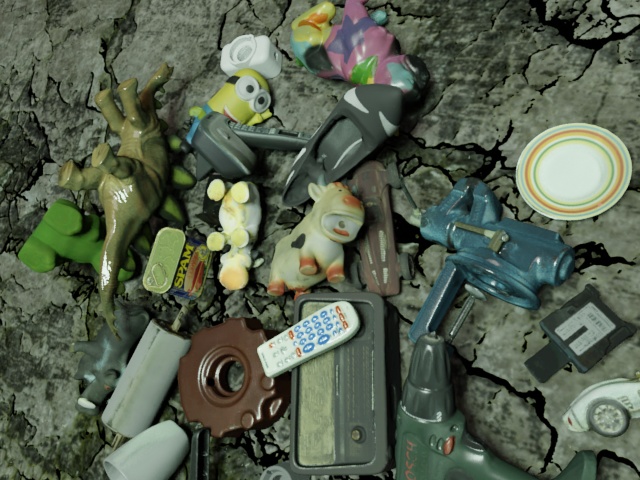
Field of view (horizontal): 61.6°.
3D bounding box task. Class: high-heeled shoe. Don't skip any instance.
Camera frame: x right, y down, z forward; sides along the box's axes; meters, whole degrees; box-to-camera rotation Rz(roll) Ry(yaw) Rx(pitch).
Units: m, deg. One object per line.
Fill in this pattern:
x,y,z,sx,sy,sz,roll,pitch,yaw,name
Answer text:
0.020,-0.122,0.739,0.086,0.249,0.145,43,71,-5,high-heeled shoe

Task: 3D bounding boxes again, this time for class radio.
0.035,0.185,0.704,0.131,0.073,0.229,-7,72,23,radio

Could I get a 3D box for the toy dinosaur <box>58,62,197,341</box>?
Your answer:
-0.300,-0.086,0.864,0.105,0.198,0.471,-4,63,33,toy dinosaur

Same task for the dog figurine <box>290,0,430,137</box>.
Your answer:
0.059,-0.255,0.811,0.192,0.108,0.219,-19,70,18,dog figurine

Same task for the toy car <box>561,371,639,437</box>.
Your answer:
0.355,0.158,0.566,0.202,0.073,0.056,-24,70,16,toy car

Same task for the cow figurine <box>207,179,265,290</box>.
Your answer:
-0.125,-0.009,0.836,0.068,0.098,0.167,1,93,17,cow figurine

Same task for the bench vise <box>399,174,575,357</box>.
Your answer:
0.174,0.044,0.662,0.224,0.128,0.240,26,82,31,bench vise

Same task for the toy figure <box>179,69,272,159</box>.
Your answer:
-0.162,-0.214,0.911,0.180,0.082,0.089,-43,57,9,toy figure

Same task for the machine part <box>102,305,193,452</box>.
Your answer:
-0.265,0.212,0.833,0.079,0.079,0.243,23,85,28,machine part

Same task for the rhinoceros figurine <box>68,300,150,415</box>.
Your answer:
-0.344,0.190,0.883,0.112,0.073,0.190,25,84,18,rhinoceros figurine

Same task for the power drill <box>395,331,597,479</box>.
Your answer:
0.181,0.230,0.584,0.207,0.086,0.231,15,109,15,power drill

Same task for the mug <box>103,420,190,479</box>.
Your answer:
-0.241,0.324,0.781,0.081,0.109,0.107,23,42,33,mug

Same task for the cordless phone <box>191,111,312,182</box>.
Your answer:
-0.091,-0.139,0.814,0.184,0.147,0.088,3,112,-1,cordless phone

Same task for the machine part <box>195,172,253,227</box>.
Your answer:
-0.160,-0.089,0.893,0.084,0.039,0.139,3,64,21,machine part

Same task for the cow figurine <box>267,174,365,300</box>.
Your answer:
-0.002,-0.002,0.737,0.195,0.085,0.127,-42,41,51,cow figurine

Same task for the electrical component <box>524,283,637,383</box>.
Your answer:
0.291,0.116,0.624,0.119,0.047,0.075,-38,62,8,electrical component

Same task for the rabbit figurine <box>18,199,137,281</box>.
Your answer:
-0.400,0.017,0.924,0.121,0.170,0.159,-56,20,-1,rabbit figurine

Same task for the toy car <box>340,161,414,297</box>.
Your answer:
0.078,-0.020,0.761,0.089,0.053,0.202,-10,69,18,toy car

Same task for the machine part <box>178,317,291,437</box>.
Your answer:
-0.128,0.199,0.786,0.179,0.056,0.179,-8,71,23,machine part
